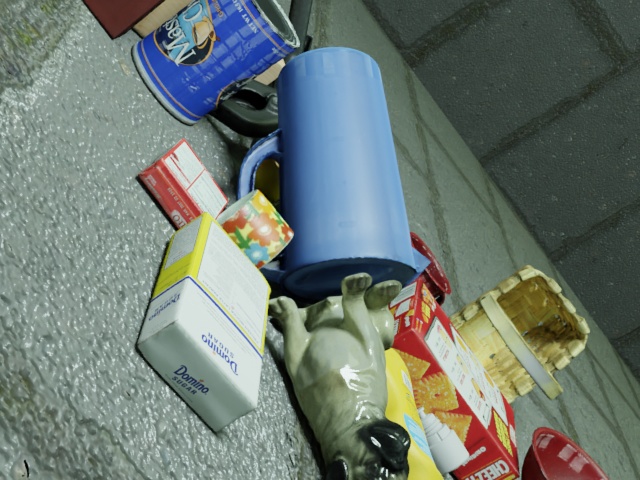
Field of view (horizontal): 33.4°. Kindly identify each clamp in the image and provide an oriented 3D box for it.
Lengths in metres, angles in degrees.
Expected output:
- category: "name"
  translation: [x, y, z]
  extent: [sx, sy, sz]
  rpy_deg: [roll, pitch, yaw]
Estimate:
- category: "clamp"
  translation: [-0.037, -0.200, 1.314]
  extent: [0.164, 0.036, 0.210]
  rpy_deg: [84, 17, -81]
- category: "clamp"
  translation: [-0.050, -0.151, 1.207]
  extent: [0.171, 0.039, 0.120]
  rpy_deg: [17, 41, -20]

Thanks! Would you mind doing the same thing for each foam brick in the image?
- category: "foam brick"
  translation: [-0.188, -0.247, 1.066]
  extent: [0.051, 0.078, 0.053]
  rpy_deg: [52, 16, -10]

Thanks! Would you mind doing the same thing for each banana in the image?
- category: "banana"
  translation: [-0.035, -0.065, 1.179]
  extent: [0.197, 0.070, 0.037]
  rpy_deg: [13, 41, -57]

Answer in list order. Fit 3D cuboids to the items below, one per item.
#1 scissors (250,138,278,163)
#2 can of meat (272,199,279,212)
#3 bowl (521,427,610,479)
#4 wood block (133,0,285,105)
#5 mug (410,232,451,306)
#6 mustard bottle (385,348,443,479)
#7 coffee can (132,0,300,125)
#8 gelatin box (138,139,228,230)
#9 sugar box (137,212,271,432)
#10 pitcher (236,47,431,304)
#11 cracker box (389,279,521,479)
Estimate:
- category: "scissors"
  translation: [-0.009, -0.071, 1.283]
  extent: [0.096, 0.016, 0.201]
  rpy_deg: [16, -13, 38]
- category: "can of meat"
  translation: [-0.008, 0.001, 1.152]
  extent: [0.102, 0.057, 0.083]
  rpy_deg: [61, 18, 17]
- category: "bowl"
  translation: [0.276, 0.290, 1.192]
  extent: [0.162, 0.055, 0.162]
  rpy_deg: [37, 24, -20]
- category: "wood block"
  translation: [-0.139, -0.247, 1.192]
  extent: [0.205, 0.091, 0.090]
  rpy_deg: [40, 22, -45]
- category: "mug"
  translation: [0.114, 0.056, 1.358]
  extent: [0.117, 0.082, 0.093]
  rpy_deg: [44, 19, -38]
- category: "mustard bottle"
  translation: [0.075, 0.192, 1.005]
  extent: [0.191, 0.058, 0.096]
  rpy_deg: [-106, 171, -48]
- category: "coffee can"
  translation: [-0.107, -0.199, 1.095]
  extent: [0.102, 0.140, 0.103]
  rpy_deg: [50, 16, -21]
- category: "gelatin box"
  translation: [-0.120, -0.045, 0.951]
  extent: [0.073, 0.030, 0.089]
  rpy_deg: [55, 15, -11]
- category: "sugar box"
  translation: [-0.085, 0.058, 0.822]
  extent: [0.093, 0.048, 0.176]
  rpy_deg: [51, 20, -20]
- category: "pitcher"
  translation: [0.008, -0.064, 1.057]
  extent: [0.149, 0.145, 0.243]
  rpy_deg: [26, 52, -52]
- category: "cracker box"
  translation: [0.145, 0.171, 1.244]
  extent: [0.213, 0.072, 0.164]
  rpy_deg: [54, 17, -10]
